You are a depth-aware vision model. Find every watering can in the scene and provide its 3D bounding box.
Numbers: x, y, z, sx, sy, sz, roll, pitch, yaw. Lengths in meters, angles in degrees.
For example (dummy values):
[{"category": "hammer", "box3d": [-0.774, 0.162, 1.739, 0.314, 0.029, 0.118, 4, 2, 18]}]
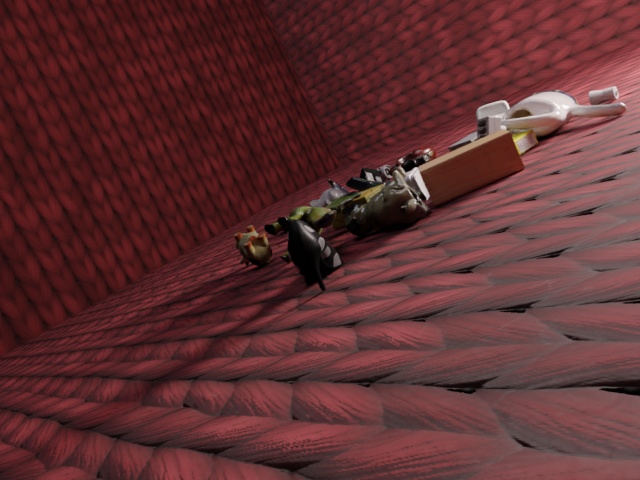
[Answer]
[{"category": "watering can", "box3d": [0.604, -0.324, 1.322, 0.347, 0.103, 0.227, 2, 23, 40]}]

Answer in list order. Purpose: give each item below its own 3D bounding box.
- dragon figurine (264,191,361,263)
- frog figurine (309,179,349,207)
[{"category": "dragon figurine", "box3d": [0.004, -0.065, 1.296, 0.246, 0.121, 0.406, -40, 11, -32]}, {"category": "frog figurine", "box3d": [0.032, -0.126, 1.828, 0.122, 0.159, 0.139, 27, 7, -14]}]
